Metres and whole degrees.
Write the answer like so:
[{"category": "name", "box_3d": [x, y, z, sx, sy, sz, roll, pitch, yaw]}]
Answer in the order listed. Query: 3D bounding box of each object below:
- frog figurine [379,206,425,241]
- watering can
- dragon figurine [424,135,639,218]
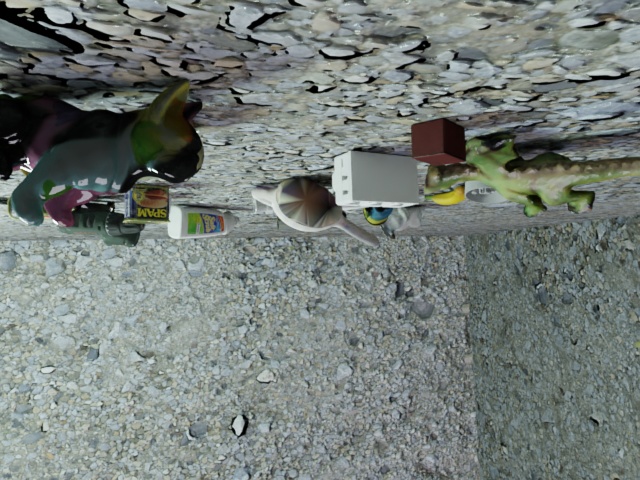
[{"category": "frog figurine", "box_3d": [0.278, -0.080, 1.745, 0.160, 0.124, 0.136, -38, -13, -4]}, {"category": "watering can", "box_3d": [0.004, -0.062, 1.225, 0.347, 0.104, 0.223, 20, -6, -6]}, {"category": "dragon figurine", "box_3d": [0.350, -0.122, 0.873, 0.242, 0.123, 0.408, 11, -11, -35]}]
